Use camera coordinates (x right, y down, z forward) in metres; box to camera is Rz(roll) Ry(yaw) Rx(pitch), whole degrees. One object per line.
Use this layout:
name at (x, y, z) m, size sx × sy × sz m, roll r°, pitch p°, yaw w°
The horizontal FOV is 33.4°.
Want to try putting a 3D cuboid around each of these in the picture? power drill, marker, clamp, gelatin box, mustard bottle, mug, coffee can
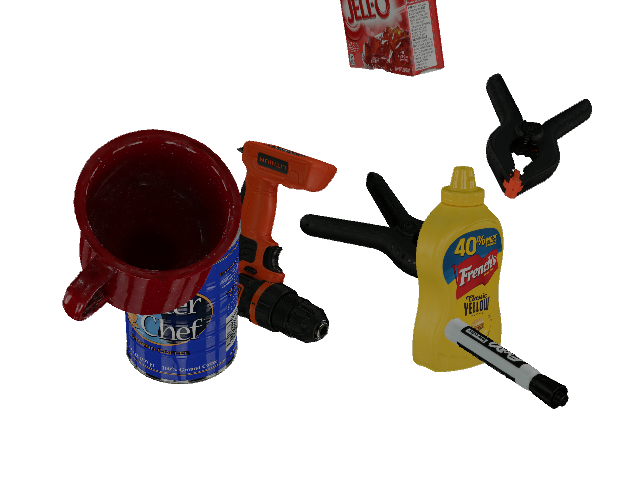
power drill at (-0.046, -0.001, 1.132) m, size 0.185 × 0.188 × 0.057 m, roll 23°, pitch 9°, yaw 33°
marker at (0.140, 0.093, 0.809) m, size 0.020 × 0.020 × 0.121 m, roll 0°, pitch 22°, yaw -38°
clamp at (0.217, -0.119, 1.166) m, size 0.120 × 0.039 × 0.171 m, roll 20°, pitch 49°, yaw 18°
gelatin box at (0.046, -0.155, 0.739) m, size 0.030 × 0.073 × 0.089 m, roll -18°, pitch 21°, yaw -24°
mustard bottle at (0.134, 0.024, 1.022) m, size 0.096 × 0.192 × 0.058 m, roll -10°, pitch 17°, yaw -35°
clamp at (0.089, -0.002, 1.266) m, size 0.210 × 0.036 × 0.164 m, roll 36°, pitch 41°, yaw 25°
mug at (-0.106, 0.003, 0.623) m, size 0.093 × 0.117 × 0.082 m, roll 37°, pitch -27°, yaw 3°
coffee can at (-0.122, 0.040, 0.939) m, size 0.103 × 0.140 × 0.103 m, roll 3°, pitch 36°, yaw -2°
